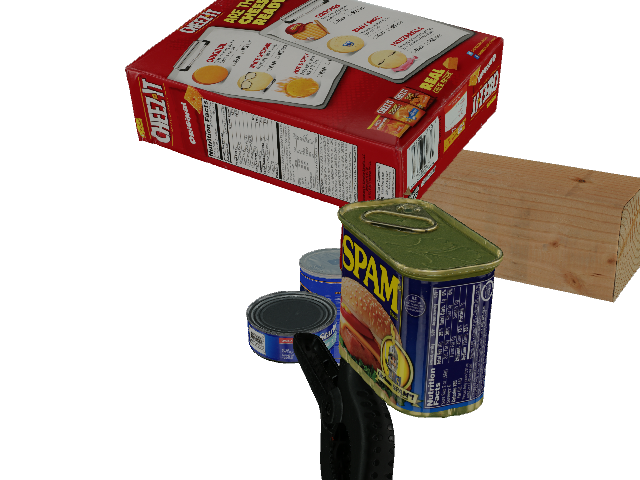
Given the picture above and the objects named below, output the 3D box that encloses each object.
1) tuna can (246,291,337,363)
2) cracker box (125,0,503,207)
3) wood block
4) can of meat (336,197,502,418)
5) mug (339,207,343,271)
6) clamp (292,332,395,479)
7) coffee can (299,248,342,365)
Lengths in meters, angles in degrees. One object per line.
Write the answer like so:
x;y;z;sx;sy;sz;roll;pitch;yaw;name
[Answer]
-0.027;0.081;1.010;0.086;0.034;0.086;-1;24;0;tuna can
-0.001;-0.106;0.756;0.214;0.072;0.164;19;43;24;cracker box
0.185;-0.020;0.985;0.206;0.090;0.090;12;26;28;wood block
0.048;0.033;0.557;0.057;0.084;0.102;-7;23;-21;can of meat
0.076;0.003;1.266;0.117;0.081;0.093;17;28;25;mug
0.024;0.111;0.757;0.036;0.210;0.165;5;-40;-18;clamp
0.021;0.094;1.525;0.103;0.140;0.103;0;20;0;coffee can
